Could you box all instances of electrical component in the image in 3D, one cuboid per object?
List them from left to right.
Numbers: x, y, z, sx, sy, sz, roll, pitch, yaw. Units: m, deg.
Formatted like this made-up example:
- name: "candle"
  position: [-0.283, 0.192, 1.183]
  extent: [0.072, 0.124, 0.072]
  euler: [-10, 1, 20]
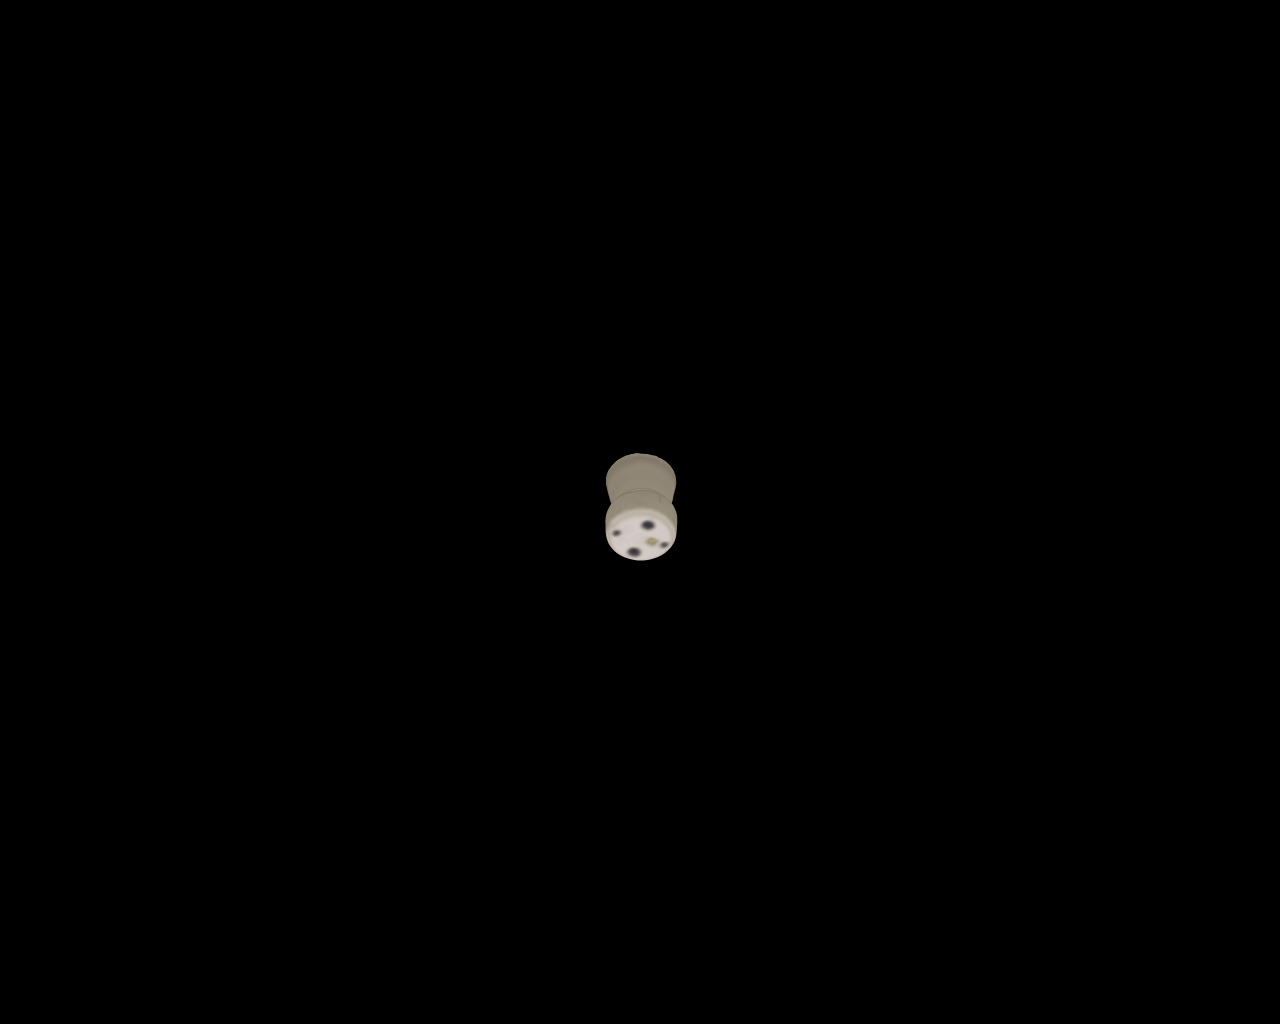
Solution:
- name: "electrical component"
  position: [0.001, -0.003, 0.650]
  extent: [0.045, 0.044, 0.055]
  euler: [0, 41, 0]
